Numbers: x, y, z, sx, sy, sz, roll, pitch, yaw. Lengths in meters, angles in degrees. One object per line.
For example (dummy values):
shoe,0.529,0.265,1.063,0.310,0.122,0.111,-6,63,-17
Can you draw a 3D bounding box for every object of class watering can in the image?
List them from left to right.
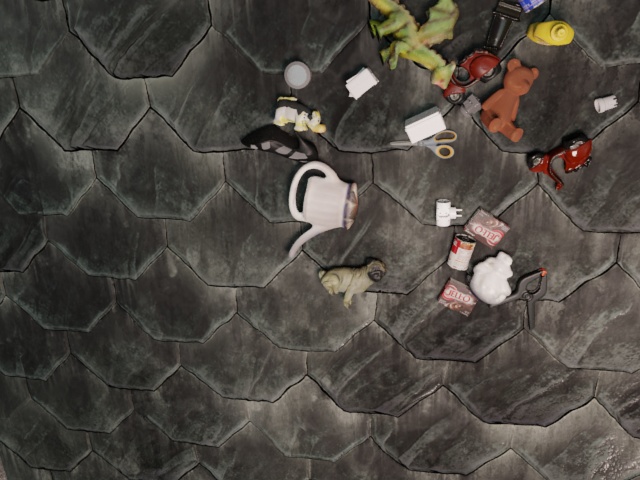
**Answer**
watering can,0.005,-0.084,1.675,0.224,0.106,0.342,10,112,8

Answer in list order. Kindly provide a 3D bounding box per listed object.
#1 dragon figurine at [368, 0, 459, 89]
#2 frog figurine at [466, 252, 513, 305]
dragon figurine,0.263,-0.612,1.443,0.242,0.122,0.410,-18,91,8
frog figurine,0.553,0.122,1.631,0.138,0.124,0.156,48,125,13
